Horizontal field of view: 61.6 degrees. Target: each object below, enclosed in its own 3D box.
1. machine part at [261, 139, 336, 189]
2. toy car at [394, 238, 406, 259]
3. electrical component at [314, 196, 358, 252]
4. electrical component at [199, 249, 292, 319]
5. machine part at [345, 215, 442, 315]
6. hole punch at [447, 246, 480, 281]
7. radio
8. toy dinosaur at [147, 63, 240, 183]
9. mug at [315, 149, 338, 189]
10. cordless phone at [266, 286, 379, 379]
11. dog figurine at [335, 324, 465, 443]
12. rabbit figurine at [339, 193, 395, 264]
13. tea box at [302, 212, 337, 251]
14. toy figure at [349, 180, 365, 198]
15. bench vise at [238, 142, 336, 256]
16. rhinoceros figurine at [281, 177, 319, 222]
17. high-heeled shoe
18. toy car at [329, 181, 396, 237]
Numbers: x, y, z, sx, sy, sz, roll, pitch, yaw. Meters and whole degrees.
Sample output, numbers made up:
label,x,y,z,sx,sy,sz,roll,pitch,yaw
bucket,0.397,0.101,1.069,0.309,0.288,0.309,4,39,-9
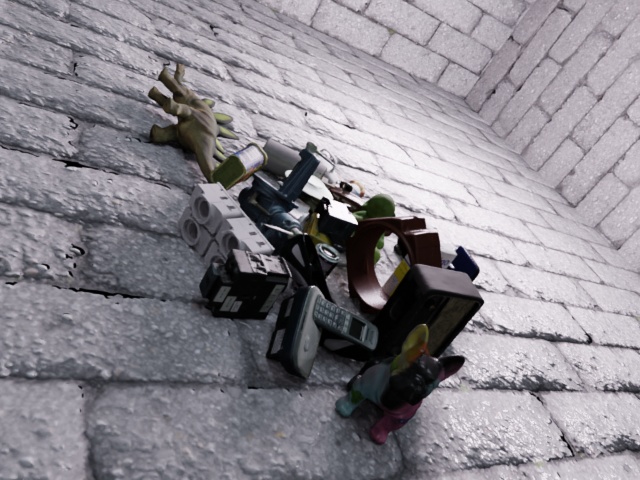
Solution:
label,x,y,z,sx,sy,sz,roll,pitch,yaw
machine part,-0.071,-0.191,1.387,0.243,0.079,0.079,27,29,0
toy car,0.247,0.044,1.374,0.056,0.073,0.202,16,34,-28
electrical component,0.034,-0.033,1.109,0.075,0.047,0.119,20,30,-22
electrical component,-0.132,0.076,0.912,0.134,0.115,0.058,12,34,-37
machine part,0.146,0.053,1.103,0.087,0.200,0.202,-5,3,-42
hole punch,0.323,0.079,1.357,0.092,0.115,0.142,8,34,-27
radio,0.179,0.154,0.991,0.131,0.229,0.073,15,32,-25
toy dinosaur,-0.292,-0.262,1.268,0.198,0.105,0.472,15,45,-38
mug,0.006,-0.188,1.457,0.107,0.109,0.081,50,26,2
cordless phone,0.014,0.175,0.916,0.184,0.089,0.146,28,57,-21
dog figurine,0.138,0.217,0.868,0.108,0.219,0.191,42,31,8
rabbit figurine,0.131,-0.040,1.286,0.121,0.170,0.159,36,30,4
tea box,-0.002,-0.004,1.175,0.068,0.098,0.170,29,31,-8
toy figure,0.094,-0.134,1.509,0.154,0.058,0.064,-39,113,-61
bench vise,-0.071,-0.095,1.114,0.128,0.240,0.224,36,2,-34
rhinoceros figurine,-0.018,-0.092,1.326,0.190,0.073,0.112,32,19,0
high-heeled shoe,0.018,0.103,0.989,0.249,0.145,0.086,38,30,10
toy car,0.108,-0.077,1.400,0.202,0.053,0.089,34,74,-4
